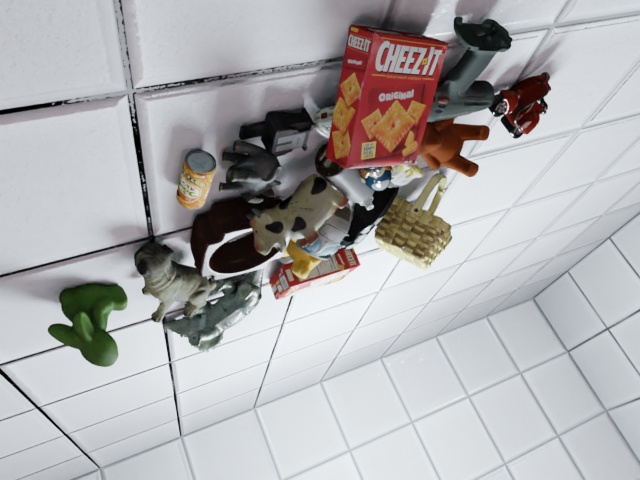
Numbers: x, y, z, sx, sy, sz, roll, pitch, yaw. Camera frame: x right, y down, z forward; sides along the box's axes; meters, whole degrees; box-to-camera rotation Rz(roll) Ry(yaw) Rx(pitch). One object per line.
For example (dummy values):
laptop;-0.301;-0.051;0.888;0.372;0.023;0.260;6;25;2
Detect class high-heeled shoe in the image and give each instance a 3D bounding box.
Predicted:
high-heeled shoe;0.128;-0.054;1.357;0.249;0.086;0.145;-35;158;29

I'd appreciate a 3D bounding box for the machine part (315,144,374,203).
machine part;0.056;-0.138;1.115;0.079;0.079;0.243;-32;154;13

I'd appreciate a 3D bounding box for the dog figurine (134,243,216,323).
dog figurine;-0.304;0.071;1.148;0.172;0.121;0.190;-25;151;-32

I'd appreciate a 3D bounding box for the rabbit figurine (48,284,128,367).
rabbit figurine;-0.473;0.180;1.124;0.121;0.170;0.159;-30;156;8

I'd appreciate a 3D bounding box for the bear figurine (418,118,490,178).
bear figurine;0.248;-0.205;1.116;0.196;0.132;0.120;1;108;-52

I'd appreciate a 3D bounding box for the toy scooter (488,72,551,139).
toy scooter;0.454;-0.301;1.184;0.135;0.075;0.183;-38;149;23

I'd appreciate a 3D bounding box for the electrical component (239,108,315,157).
electrical component;-0.076;-0.184;0.931;0.119;0.048;0.074;-15;153;-27

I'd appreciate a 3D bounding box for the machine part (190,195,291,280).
machine part;-0.169;-0.008;1.149;0.201;0.087;0.201;-14;152;-26

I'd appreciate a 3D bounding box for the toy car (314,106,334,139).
toy car;0.067;-0.201;0.993;0.074;0.056;0.201;-4;170;36

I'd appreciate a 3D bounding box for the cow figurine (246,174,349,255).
cow figurine;-0.052;-0.048;1.034;0.195;0.127;0.085;-48;-173;-16

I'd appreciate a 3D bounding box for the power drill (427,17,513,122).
power drill;0.235;-0.293;0.973;0.232;0.086;0.207;-7;146;-19

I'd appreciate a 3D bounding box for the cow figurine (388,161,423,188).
cow figurine;0.150;-0.162;1.176;0.098;0.068;0.167;-31;155;27

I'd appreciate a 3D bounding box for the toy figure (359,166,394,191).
toy figure;0.110;-0.138;1.046;0.064;0.058;0.154;-47;163;-1

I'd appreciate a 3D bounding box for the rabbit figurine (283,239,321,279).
rabbit figurine;-0.026;-0.005;1.252;0.162;0.122;0.173;-28;155;-6

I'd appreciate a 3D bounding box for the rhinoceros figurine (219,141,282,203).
rhinoceros figurine;-0.121;-0.117;0.954;0.112;0.073;0.190;4;171;-17

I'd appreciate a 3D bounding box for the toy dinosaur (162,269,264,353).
toy dinosaur;-0.236;0.170;1.416;0.405;0.131;0.192;-35;167;10

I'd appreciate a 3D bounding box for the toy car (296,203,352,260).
toy car;0.021;-0.043;1.151;0.109;0.161;0.103;29;157;-29
